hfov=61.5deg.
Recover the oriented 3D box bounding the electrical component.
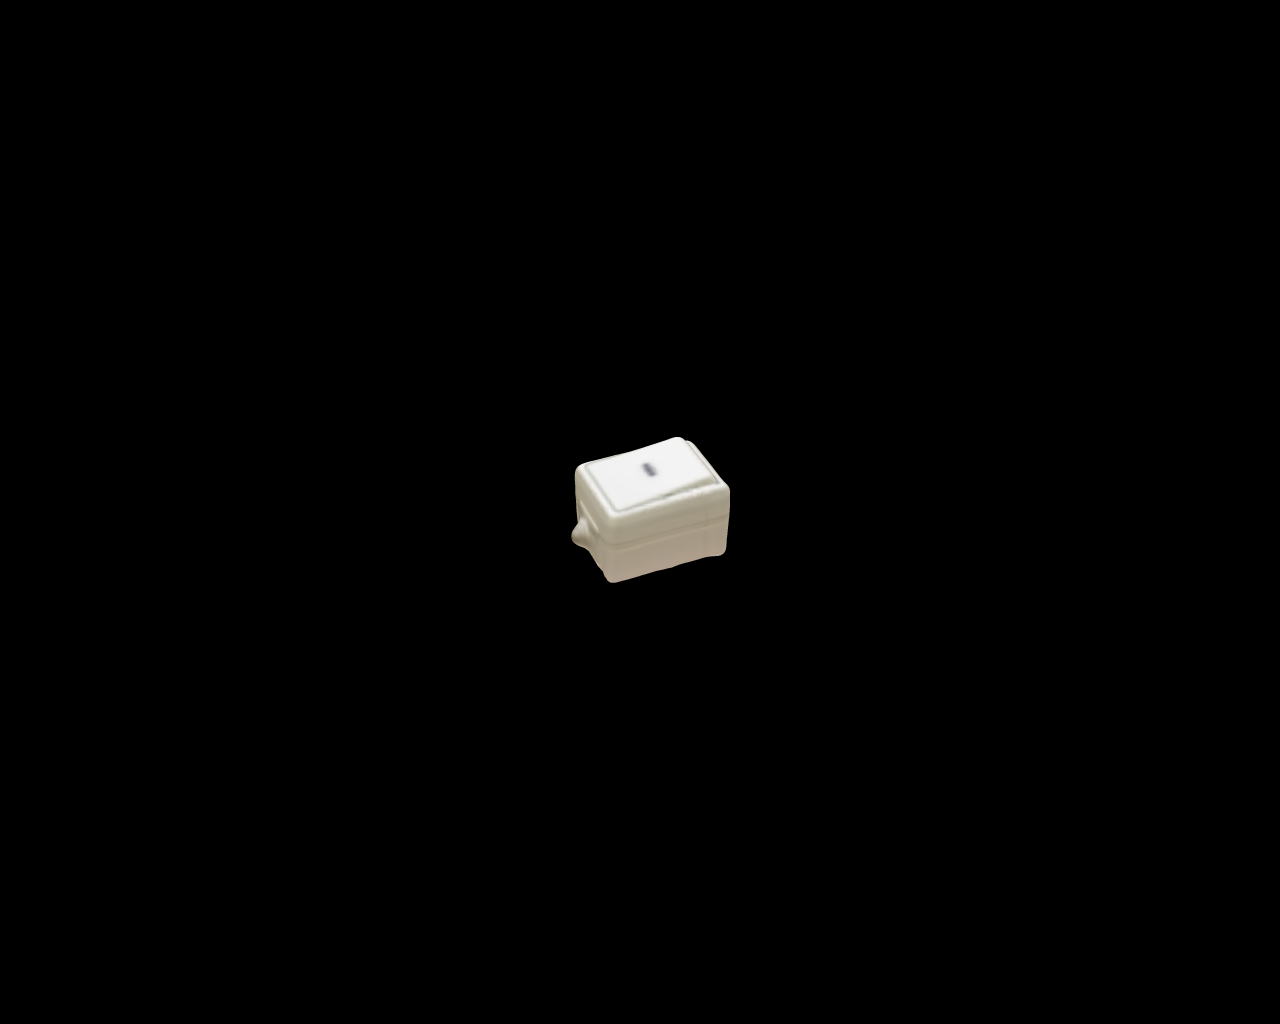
[{"bbox_3d":[0.001,-0.003,0.650,0.096,0.061,0.062,-14,40,-17],"label":"electrical component"}]
